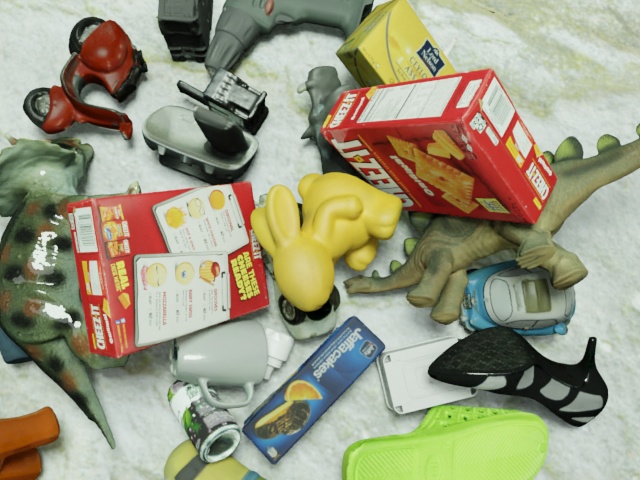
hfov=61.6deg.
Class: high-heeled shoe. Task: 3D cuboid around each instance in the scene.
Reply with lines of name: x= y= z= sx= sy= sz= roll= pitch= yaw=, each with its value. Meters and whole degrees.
high-heeled shoe: x=0.249 y=0.189 z=0.677 sx=0.249 sy=0.086 sz=0.145 roll=-5 pitch=118 yaw=-7

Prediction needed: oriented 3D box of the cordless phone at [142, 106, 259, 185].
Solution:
cordless phone: x=-0.158 y=-0.135 z=0.671 sx=0.147 sy=0.184 sz=0.088 roll=22 pitch=85 yaw=0

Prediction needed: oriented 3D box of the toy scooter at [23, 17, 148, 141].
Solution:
toy scooter: x=-0.293 y=-0.206 z=0.727 sx=0.135 sy=0.075 sz=0.184 roll=28 pitch=75 yaw=-2

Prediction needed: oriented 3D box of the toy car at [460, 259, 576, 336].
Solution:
toy car: x=0.267 y=0.072 z=0.702 sx=0.162 sy=0.103 sz=0.109 roll=-2 pitch=80 yaw=-6

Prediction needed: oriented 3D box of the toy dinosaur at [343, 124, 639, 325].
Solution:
toy dinosaur: x=0.235 y=-0.036 z=0.651 sx=0.472 sy=0.105 sz=0.199 roll=-23 pitch=50 yaw=21

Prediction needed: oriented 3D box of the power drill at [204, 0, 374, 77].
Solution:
power drill: x=-0.035 y=-0.309 z=0.767 sx=0.207 sy=0.086 sz=0.232 roll=16 pitch=80 yaw=6

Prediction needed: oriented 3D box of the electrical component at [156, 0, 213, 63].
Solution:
electrical component: x=-0.183 y=-0.329 z=0.736 sx=0.058 sy=0.115 sz=0.134 roll=2 pitch=82 yaw=-5

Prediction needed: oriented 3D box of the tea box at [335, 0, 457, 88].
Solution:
tea box: x=0.114 y=-0.222 z=0.723 sx=0.169 sy=0.068 sz=0.098 roll=42 pitch=81 yaw=-26

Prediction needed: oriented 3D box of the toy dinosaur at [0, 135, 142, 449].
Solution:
toy dinosaur: x=-0.318 y=0.041 z=0.644 sx=0.192 sy=0.131 sz=0.404 roll=4 pitch=75 yaw=-14

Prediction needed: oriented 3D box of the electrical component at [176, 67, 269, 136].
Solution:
electrical component: x=-0.132 y=-0.197 z=0.739 sx=0.119 sy=0.075 sz=0.047 roll=29 pitch=81 yaw=5

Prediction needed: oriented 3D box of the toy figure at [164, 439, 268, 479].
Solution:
toy figure: x=-0.105 y=0.305 z=0.643 sx=0.180 sy=0.089 sz=0.082 roll=18 pitch=124 yaw=13

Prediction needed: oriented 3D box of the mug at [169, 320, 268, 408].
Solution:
mug: x=-0.126 y=0.151 z=0.655 sx=0.107 sy=0.081 sz=0.109 roll=6 pitch=60 yaw=-26

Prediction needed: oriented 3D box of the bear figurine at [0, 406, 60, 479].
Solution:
bear figurine: x=-0.419 y=0.197 z=0.649 sx=0.196 sy=0.132 sz=0.120 roll=47 pitch=118 yaw=33

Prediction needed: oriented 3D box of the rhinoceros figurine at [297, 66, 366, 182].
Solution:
rhinoceros figurine: x=0.027 y=-0.140 z=0.726 sx=0.073 sy=0.112 sz=0.190 roll=-15 pitch=97 yaw=-34

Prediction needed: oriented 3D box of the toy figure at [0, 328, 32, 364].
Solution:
toy figure: x=-0.390 y=0.079 z=0.686 sx=0.064 sy=0.058 sz=0.154 roll=-13 pitch=77 yaw=-12

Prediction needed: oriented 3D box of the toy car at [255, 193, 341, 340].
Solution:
toy car: x=-0.036 y=0.031 z=0.708 sx=0.073 sy=0.056 sz=0.201 roll=-16 pitch=80 yaw=-34

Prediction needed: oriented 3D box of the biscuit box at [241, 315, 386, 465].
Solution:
biscuit box: x=-0.007 y=0.186 z=0.688 sx=0.063 sy=0.059 sz=0.202 roll=45 pitch=81 yaw=4

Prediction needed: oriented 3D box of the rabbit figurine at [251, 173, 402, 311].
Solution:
rabbit figurine: x=-0.001 y=-0.002 z=0.633 sx=0.162 sy=0.122 sz=0.173 roll=36 pitch=57 yaw=-10
